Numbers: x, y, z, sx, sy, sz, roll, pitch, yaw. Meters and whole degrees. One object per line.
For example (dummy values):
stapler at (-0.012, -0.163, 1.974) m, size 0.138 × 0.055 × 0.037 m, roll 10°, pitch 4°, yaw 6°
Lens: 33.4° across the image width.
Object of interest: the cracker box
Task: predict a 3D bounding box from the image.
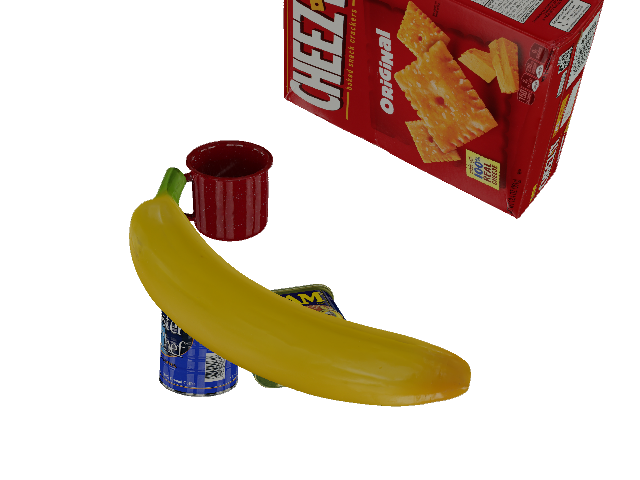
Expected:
cracker box at (0.075, -0.131, 0.757) m, size 0.214 × 0.164 × 0.072 m, roll 29°, pitch 55°, yaw 20°

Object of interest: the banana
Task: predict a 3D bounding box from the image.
banana at (-0.027, 0.028, 0.494) m, size 0.198 × 0.069 × 0.037 m, roll 35°, pitch -24°, yaw 25°

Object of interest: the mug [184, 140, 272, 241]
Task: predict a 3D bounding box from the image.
mug at (-0.109, -0.050, 1.153) m, size 0.117 × 0.081 × 0.093 m, roll -10°, pitch 33°, yaw -18°

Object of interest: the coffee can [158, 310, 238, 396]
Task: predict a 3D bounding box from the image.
coffee can at (-0.151, 0.112, 1.350) m, size 0.103 × 0.140 × 0.103 m, roll 4°, pitch 19°, yaw -2°

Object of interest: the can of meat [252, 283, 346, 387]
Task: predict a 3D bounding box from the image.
can of meat at (-0.024, 0.088, 0.975) m, size 0.102 × 0.057 × 0.084 m, roll -7°, pitch 28°, yaw -16°
